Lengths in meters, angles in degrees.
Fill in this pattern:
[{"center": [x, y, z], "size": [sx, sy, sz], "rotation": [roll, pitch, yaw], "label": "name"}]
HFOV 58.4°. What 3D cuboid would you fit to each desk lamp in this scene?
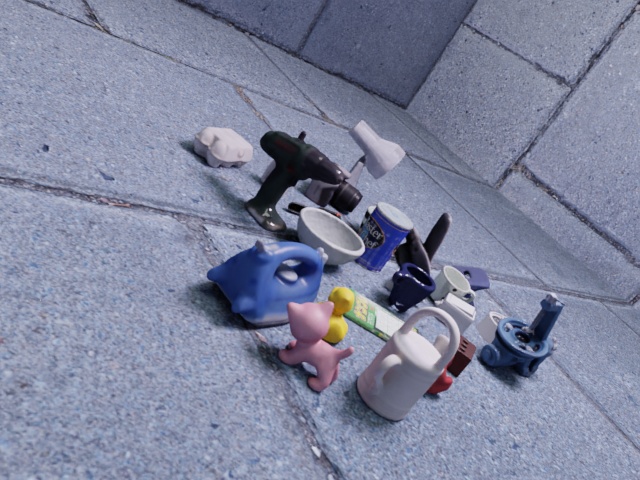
[{"center": [0.122, -0.240, 1.734], "size": [0.203, 0.213, 0.118], "rotation": [31, 22, -5], "label": "desk lamp"}]

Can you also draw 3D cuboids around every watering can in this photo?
[{"center": [0.155, 0.190, 0.937], "size": [0.101, 0.194, 0.173], "rotation": [38, 23, 11], "label": "watering can"}]

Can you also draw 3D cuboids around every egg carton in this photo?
[{"center": [-0.236, -0.227, 1.414], "size": [0.107, 0.069, 0.151], "rotation": [41, 23, 17], "label": "egg carton"}]

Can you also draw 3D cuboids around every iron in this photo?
[{"center": [-0.058, 0.056, 0.989], "size": [0.259, 0.141, 0.118], "rotation": [1, 39, -52], "label": "iron"}]

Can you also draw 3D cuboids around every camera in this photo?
[{"center": [0.050, -0.143, 1.589], "size": [0.136, 0.100, 0.143], "rotation": [36, 23, 6], "label": "camera"}]

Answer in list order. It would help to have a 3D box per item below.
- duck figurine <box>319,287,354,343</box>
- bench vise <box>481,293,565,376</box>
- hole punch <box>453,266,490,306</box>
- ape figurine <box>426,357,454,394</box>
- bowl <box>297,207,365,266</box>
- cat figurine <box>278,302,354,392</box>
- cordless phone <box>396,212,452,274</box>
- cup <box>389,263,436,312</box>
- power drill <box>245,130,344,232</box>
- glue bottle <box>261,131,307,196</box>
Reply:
[{"center": [0.030, 0.128, 1.036], "size": [0.078, 0.086, 0.104], "rotation": [26, 24, -18], "label": "duck figurine"}, {"center": [0.490, 0.207, 1.319], "size": [0.208, 0.219, 0.121], "rotation": [2, 38, -52], "label": "bench vise"}, {"center": [0.393, 0.112, 1.549], "size": [0.101, 0.091, 0.108], "rotation": [28, 23, -13], "label": "hole punch"}, {"center": [0.216, 0.235, 1.062], "size": [0.076, 0.092, 0.077], "rotation": [11, 31, -42], "label": "ape figurine"}, {"center": [0.012, 0.005, 1.275], "size": [0.168, 0.074, 0.167], "rotation": [28, 23, -13], "label": "bowl"}, {"center": [-0.005, 0.153, 0.897], "size": [0.127, 0.117, 0.067], "rotation": [38, 23, 11], "label": "cat figurine"}, {"center": [0.289, -0.005, 1.523], "size": [0.094, 0.185, 0.147], "rotation": [26, 24, -18], "label": "cordless phone"}, {"center": [0.187, 0.111, 1.270], "size": [0.118, 0.095, 0.091], "rotation": [13, 30, -41], "label": "cup"}, {"center": [-0.069, -0.126, 1.254], "size": [0.229, 0.208, 0.076], "rotation": [46, 25, 27], "label": "power drill"}, {"center": [-0.080, -0.196, 1.428], "size": [0.078, 0.173, 0.037], "rotation": [45, 25, 26], "label": "glue bottle"}]
